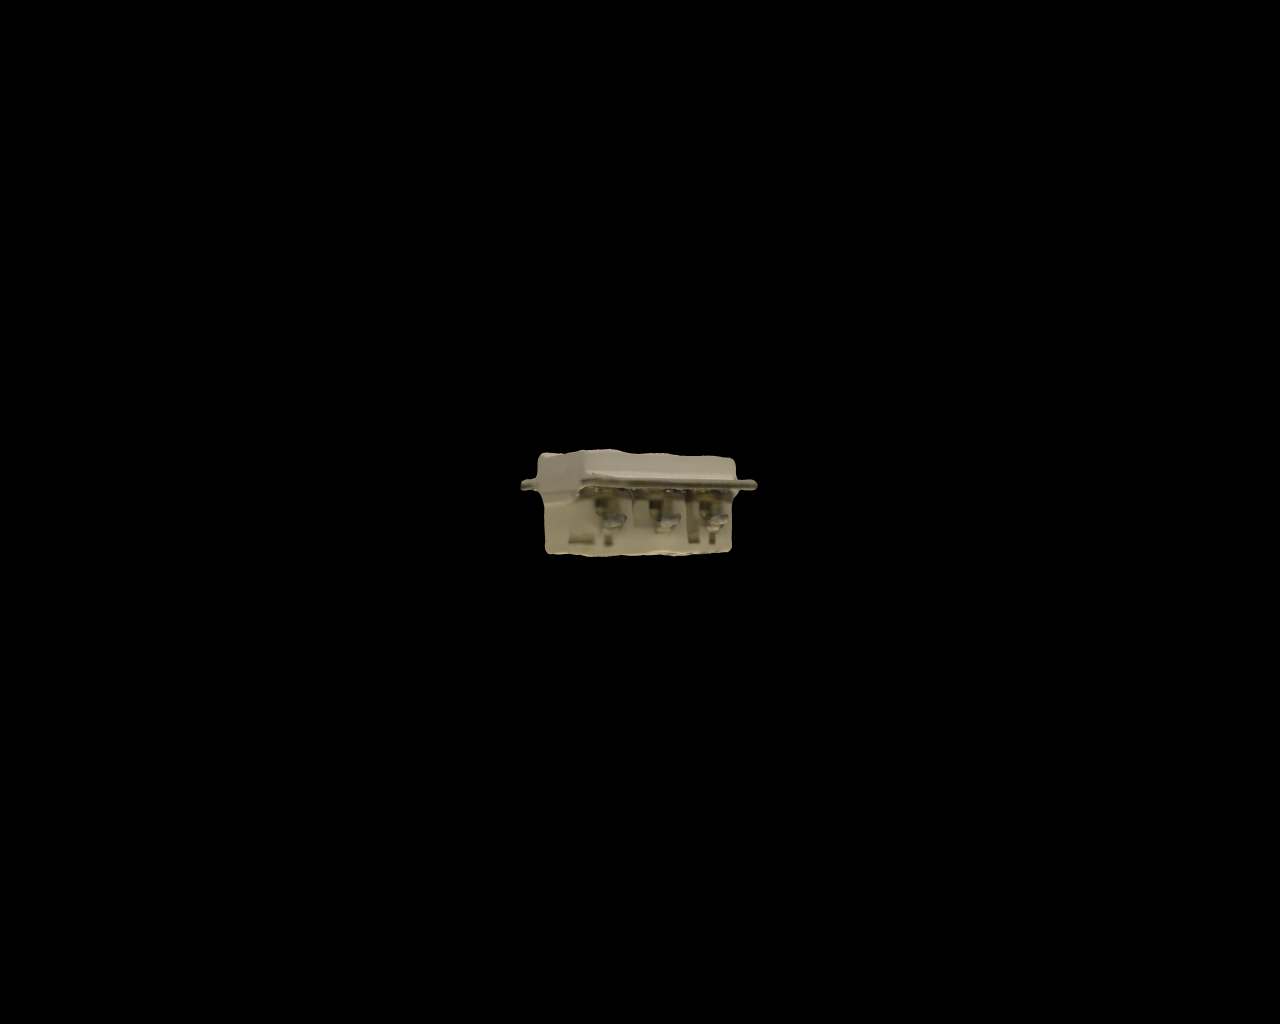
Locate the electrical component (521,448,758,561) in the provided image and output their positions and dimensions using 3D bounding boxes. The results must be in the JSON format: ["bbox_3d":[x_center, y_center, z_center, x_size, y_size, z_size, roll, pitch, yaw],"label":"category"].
[{"bbox_3d":[0.001,-0.003,0.650,0.121,0.063,0.078,2,-3,-40],"label":"electrical component"}]
